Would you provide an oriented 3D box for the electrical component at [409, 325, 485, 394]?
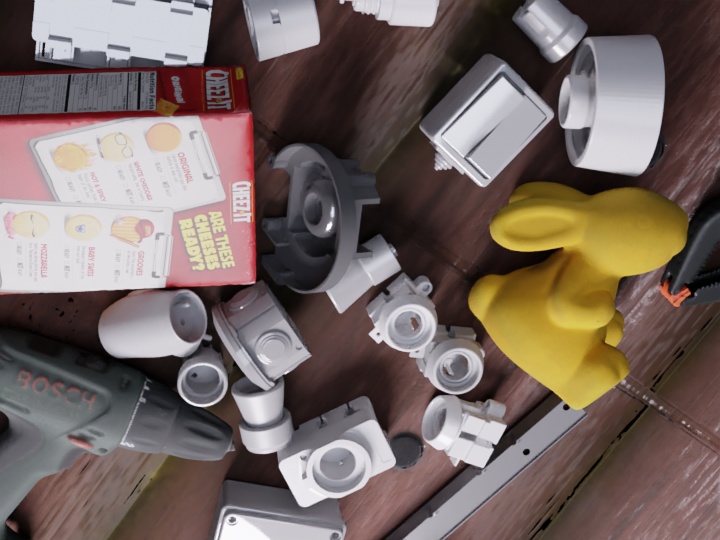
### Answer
[{"bbox_3d":[0.076,0.074,0.901,0.066,0.055,0.048,6,108,-10],"label":"electrical component"}]

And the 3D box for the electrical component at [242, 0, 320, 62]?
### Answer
[{"bbox_3d":[-0.058,-0.187,0.795,0.047,0.055,0.055,-14,110,-7],"label":"electrical component"}]

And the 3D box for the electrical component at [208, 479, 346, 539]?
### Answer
[{"bbox_3d":[-0.078,0.248,0.938,0.109,0.056,0.108,12,106,-12],"label":"electrical component"}]

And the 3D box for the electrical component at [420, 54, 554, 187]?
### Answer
[{"bbox_3d":[0.094,-0.111,0.839,0.062,0.061,0.096,41,99,-18],"label":"electrical component"}]

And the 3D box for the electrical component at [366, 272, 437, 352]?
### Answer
[{"bbox_3d":[0.037,0.038,0.883,0.066,0.055,0.048,-43,109,7],"label":"electrical component"}]

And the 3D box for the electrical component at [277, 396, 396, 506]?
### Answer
[{"bbox_3d":[-0.021,0.156,0.915,0.089,0.055,0.050,-25,110,1],"label":"electrical component"}]

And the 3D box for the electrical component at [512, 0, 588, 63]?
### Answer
[{"bbox_3d":[0.146,-0.190,0.832,0.046,0.040,0.040,41,99,-12],"label":"electrical component"}]

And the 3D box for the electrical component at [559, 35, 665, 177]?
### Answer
[{"bbox_3d":[0.187,-0.127,0.825,0.060,0.108,0.108,3,108,-3],"label":"electrical component"}]

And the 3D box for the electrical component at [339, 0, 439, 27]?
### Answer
[{"bbox_3d":[0.024,-0.204,0.808,0.078,0.040,0.040,1,108,-8],"label":"electrical component"}]

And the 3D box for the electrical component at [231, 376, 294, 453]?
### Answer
[{"bbox_3d":[-0.081,0.119,0.900,0.045,0.045,0.055,-11,110,-4],"label":"electrical component"}]

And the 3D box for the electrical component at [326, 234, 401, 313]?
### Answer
[{"bbox_3d":[0.000,0.000,0.874,0.065,0.044,0.044,-31,110,-2],"label":"electrical component"}]

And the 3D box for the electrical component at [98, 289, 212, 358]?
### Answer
[{"bbox_3d":[-0.153,0.047,0.858,0.077,0.044,0.079,-13,157,32],"label":"electrical component"}]

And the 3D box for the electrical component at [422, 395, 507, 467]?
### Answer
[{"bbox_3d":[0.087,0.136,0.930,0.055,0.048,0.066,21,104,-22],"label":"electrical component"}]

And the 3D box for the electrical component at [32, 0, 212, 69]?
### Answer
[{"bbox_3d":[-0.170,-0.179,0.776,0.121,0.063,0.078,7,107,-11],"label":"electrical component"}]

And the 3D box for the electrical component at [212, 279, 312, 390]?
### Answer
[{"bbox_3d":[-0.079,0.051,0.860,0.051,0.080,0.080,-33,110,-1],"label":"electrical component"}]

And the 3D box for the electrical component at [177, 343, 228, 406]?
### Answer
[{"bbox_3d":[-0.129,0.084,0.880,0.040,0.046,0.040,-3,109,-7],"label":"electrical component"}]
